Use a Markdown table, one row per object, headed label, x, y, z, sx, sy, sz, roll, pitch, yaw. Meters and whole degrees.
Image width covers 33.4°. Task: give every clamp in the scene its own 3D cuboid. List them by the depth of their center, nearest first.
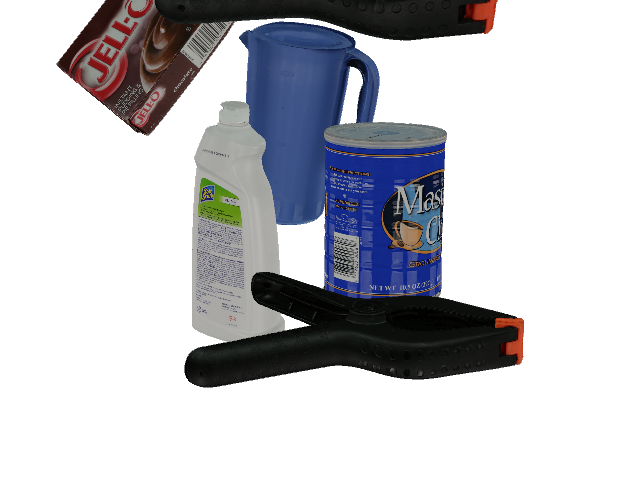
| label | x | y | z | sx | sy | sz | roll | pitch | yaw |
| --- | --- | --- | --- | --- | --- | --- | --- | --- | --- |
| clamp | 0.002 | -0.130 | 0.550 | 0.172 | 0.039 | 0.120 | 14 | 43 | 17 |
| clamp | 0.028 | 0.057 | 0.713 | 0.210 | 0.036 | 0.164 | 0 | 19 | 6 |

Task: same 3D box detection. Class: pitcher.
| label | x | y | z | sx | sy | sz | roll | pitch | yaw |
| --- | --- | --- | --- | --- | --- | --- | --- | --- | --- |
| pitcher | -0.026 | -0.145 | 1.344 | 0.144 | 0.243 | 0.149 | -4 | 26 | -23 |

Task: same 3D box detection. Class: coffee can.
| label | x | y | z | sx | sy | sz | roll | pitch | yaw |
| --- | --- | --- | --- | --- | --- | --- | --- | --- | --- |
| coffee can | 0.054 | -0.024 | 0.908 | 0.103 | 0.140 | 0.103 | 0 | 14 | 0 |

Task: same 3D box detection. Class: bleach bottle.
| label | x | y | z | sx | sy | sz | roll | pitch | yaw |
| --- | --- | --- | --- | --- | --- | --- | --- | --- | --- |
| bleach bottle | -0.085 | -0.019 | 1.118 | 0.103 | 0.251 | 0.068 | 13 | 23 | 25 |

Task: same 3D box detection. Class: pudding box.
| label | x | y | z | sx | sy | sz | roll | pitch | yaw |
| --- | --- | --- | --- | --- | --- | --- | --- | --- | --- |
| pudding box | -0.132 | -0.149 | 0.806 | 0.090 | 0.113 | 0.039 | 38 | -2 | 28 |
